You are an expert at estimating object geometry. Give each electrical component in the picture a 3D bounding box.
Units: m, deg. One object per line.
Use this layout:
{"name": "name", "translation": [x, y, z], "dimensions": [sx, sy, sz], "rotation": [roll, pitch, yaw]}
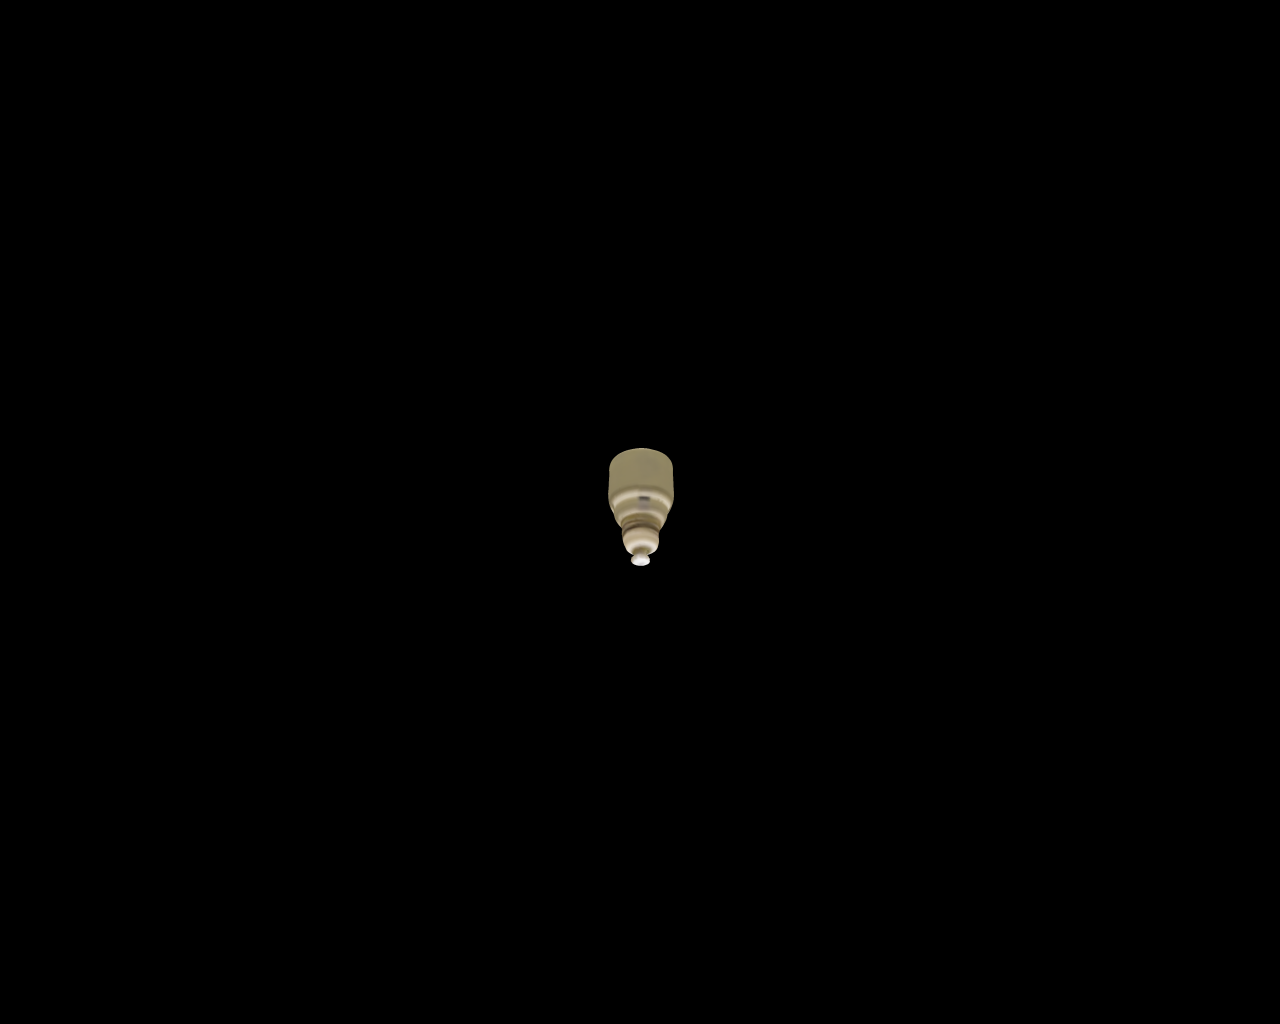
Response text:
{"name": "electrical component", "translation": [0.001, -0.003, 0.650], "dimensions": [0.040, 0.078, 0.040], "rotation": [0, -31, 0]}
